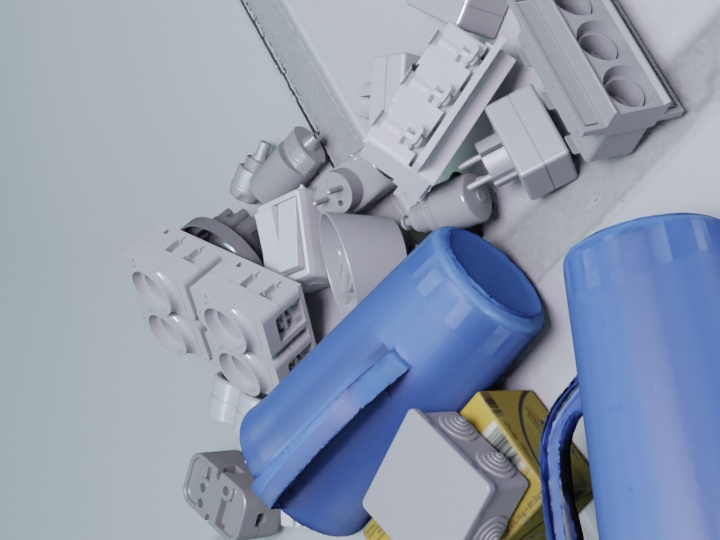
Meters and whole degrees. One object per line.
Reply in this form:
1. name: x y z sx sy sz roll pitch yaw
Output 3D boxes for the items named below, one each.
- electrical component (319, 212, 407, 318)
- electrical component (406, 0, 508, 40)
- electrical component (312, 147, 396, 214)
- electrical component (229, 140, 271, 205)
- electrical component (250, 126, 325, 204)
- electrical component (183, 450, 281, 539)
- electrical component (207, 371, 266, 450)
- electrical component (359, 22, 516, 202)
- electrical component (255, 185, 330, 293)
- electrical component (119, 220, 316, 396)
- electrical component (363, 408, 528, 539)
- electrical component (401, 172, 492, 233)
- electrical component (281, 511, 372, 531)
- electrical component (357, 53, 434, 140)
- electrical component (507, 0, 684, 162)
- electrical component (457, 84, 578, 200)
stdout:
1. electrical component: 0.000 0.000 0.897 0.099 0.064 0.099 177 90 -71
2. electrical component: 0.085 -0.233 0.852 0.066 0.047 0.076 38 114 41
3. electrical component: -0.010 -0.070 0.919 0.077 0.079 0.043 -36 84 39
4. electrical component: -0.103 -0.097 1.049 0.035 0.035 0.061 38 111 41
5. electrical component: -0.063 -0.098 1.001 0.081 0.043 0.043 -45 57 35
6. electrical component: -0.116 0.213 1.023 0.095 0.059 0.053 29 108 44
7. electrical component: -0.094 0.151 1.009 0.138 0.052 0.073 22 103 45
8. electrical component: 0.056 -0.122 0.815 0.121 0.063 0.078 -56 1 -16
9. electrical component: -0.054 -0.032 0.974 0.062 0.061 0.096 -20 73 44
10. electrical component: -0.133 0.039 0.991 0.186 0.060 0.105 23 141 34
11. electrical component: 0.060 0.156 0.751 0.100 0.048 0.099 42 116 40
12. electrical component: 0.065 -0.047 0.833 0.078 0.040 0.040 -19 73 37
13. electrical component: -0.044 0.203 0.936 0.083 0.076 0.047 -7 82 46
14. electrical component: 0.025 -0.143 0.909 0.077 0.047 0.065 3 89 47
15. electrical component: 0.159 -0.141 0.751 0.063 0.079 0.121 109 143 -58
16. electrical component: 0.110 -0.085 0.794 0.077 0.047 0.065 -27 64 9
